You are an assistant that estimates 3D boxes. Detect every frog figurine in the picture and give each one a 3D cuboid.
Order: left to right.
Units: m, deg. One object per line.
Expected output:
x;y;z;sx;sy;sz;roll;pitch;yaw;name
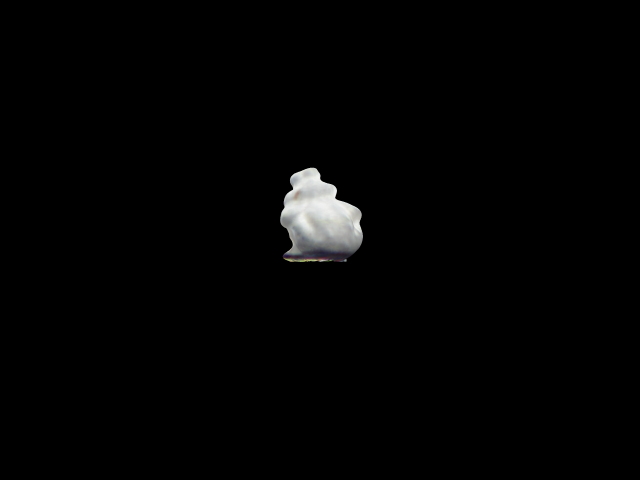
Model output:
0.003;-0.043;0.850;0.137;0.160;0.122;0;-4;-7;frog figurine
